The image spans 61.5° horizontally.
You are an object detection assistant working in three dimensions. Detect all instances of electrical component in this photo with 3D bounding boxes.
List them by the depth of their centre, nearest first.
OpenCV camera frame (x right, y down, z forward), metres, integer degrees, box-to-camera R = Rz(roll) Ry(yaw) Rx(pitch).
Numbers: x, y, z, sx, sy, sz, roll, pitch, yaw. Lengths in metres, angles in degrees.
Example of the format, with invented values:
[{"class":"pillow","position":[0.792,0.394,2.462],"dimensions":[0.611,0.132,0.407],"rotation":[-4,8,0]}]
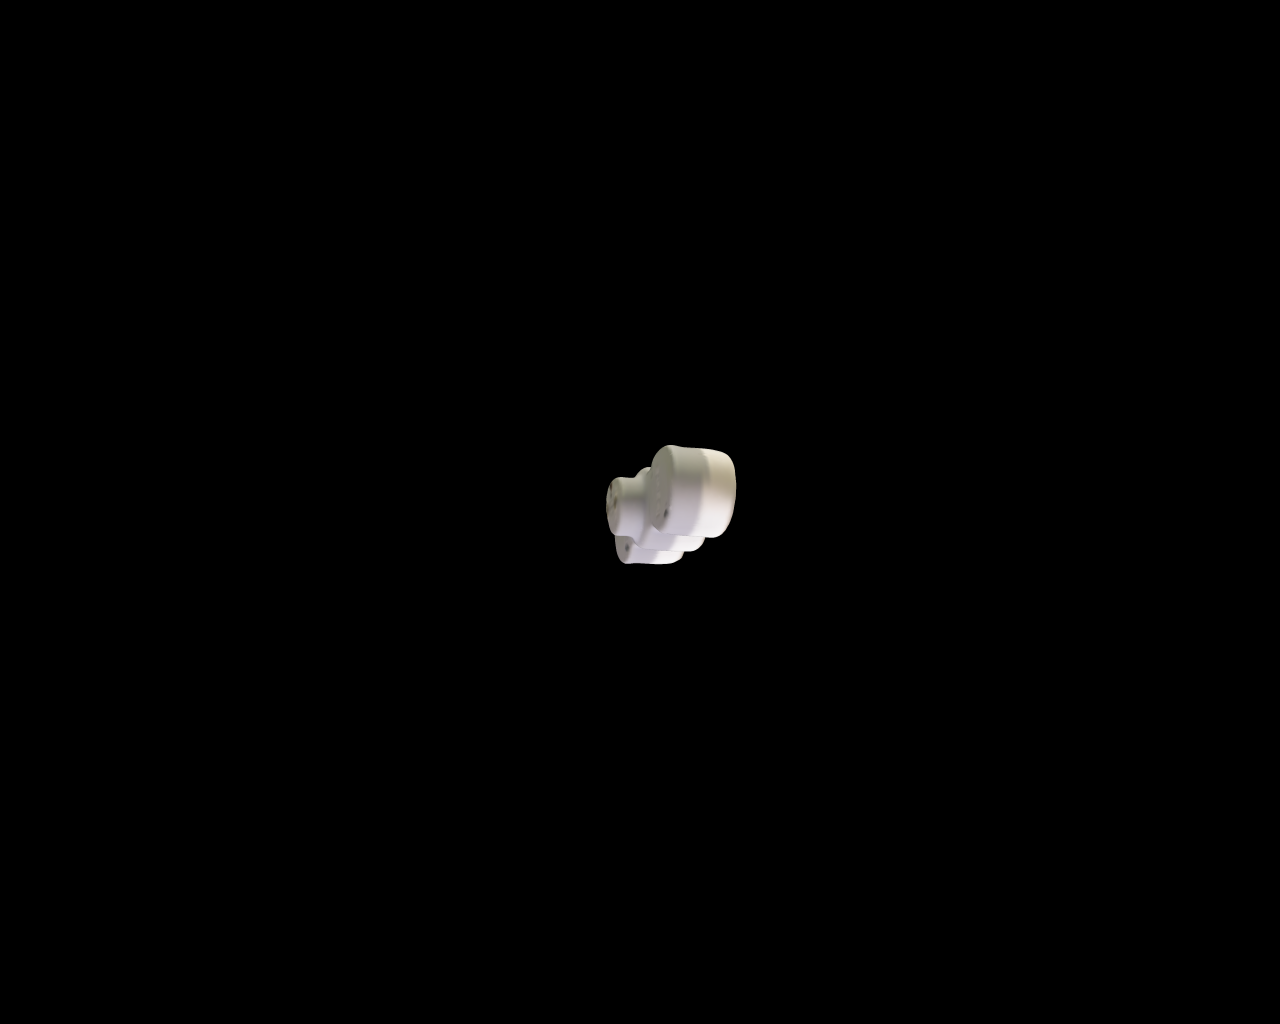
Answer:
[{"class":"electrical component","position":[0.001,-0.003,0.650],"dimensions":[0.074,0.052,0.138],"rotation":[4,-14,-15]}]
